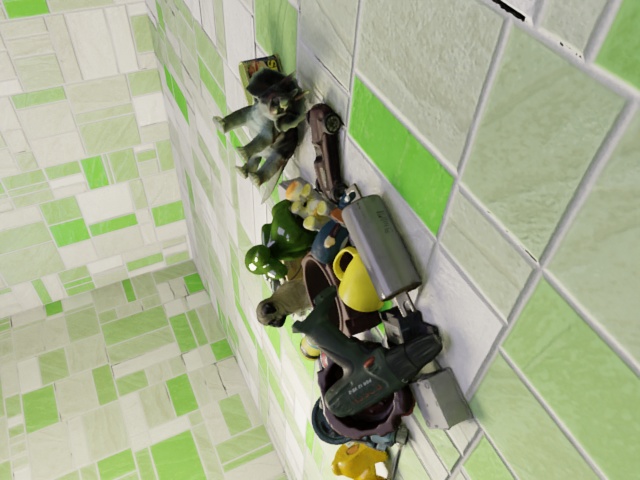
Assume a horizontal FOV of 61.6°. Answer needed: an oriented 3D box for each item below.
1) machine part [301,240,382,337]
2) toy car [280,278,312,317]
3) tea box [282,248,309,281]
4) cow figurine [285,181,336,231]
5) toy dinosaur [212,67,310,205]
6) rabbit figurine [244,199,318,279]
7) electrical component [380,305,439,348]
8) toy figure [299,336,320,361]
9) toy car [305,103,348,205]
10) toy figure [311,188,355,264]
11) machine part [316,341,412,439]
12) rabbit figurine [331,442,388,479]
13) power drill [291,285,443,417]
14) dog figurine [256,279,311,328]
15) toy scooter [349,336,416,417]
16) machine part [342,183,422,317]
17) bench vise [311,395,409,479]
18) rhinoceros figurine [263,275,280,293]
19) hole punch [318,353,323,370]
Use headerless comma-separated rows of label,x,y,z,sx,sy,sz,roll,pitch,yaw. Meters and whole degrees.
machine part,0.039,0.108,1.145,0.201,0.087,0.201,67,160,9
toy car,-0.075,0.114,1.470,0.056,0.073,0.201,1,108,70
tea box,-0.065,0.028,1.315,0.170,0.068,0.098,-125,22,-77
cow figurine,-0.007,-0.067,1.132,0.068,0.098,0.168,-52,39,11
toy dinosaur,-0.104,-0.222,1.161,0.131,0.192,0.404,51,170,15
rabbit figurine,-0.093,0.023,1.160,0.121,0.170,0.159,42,-161,-18
electrical component,0.156,0.161,0.934,0.119,0.048,0.074,-163,56,-68
toy figure,-0.006,0.250,1.383,0.180,0.089,0.082,104,151,-60
toy car,0.011,-0.161,1.035,0.089,0.053,0.201,36,139,54
toy figure,0.036,-0.029,1.020,0.154,0.058,0.064,-59,31,16
machine part,0.081,0.270,0.977,0.180,0.056,0.179,0,90,27
rabbit figurine,0.112,0.579,1.307,0.122,0.162,0.173,-7,118,58
power drill,0.065,0.174,0.916,0.207,0.086,0.232,45,110,9
dog figurine,-0.086,0.137,1.347,0.172,0.191,0.121,-169,63,-70
toy scooter,0.121,0.265,1.065,0.184,0.075,0.135,49,-177,17
machine part,0.102,0.013,0.903,0.079,0.079,0.243,121,129,-65
bench vise,0.067,0.379,1.126,0.224,0.129,0.240,19,157,31
rhinoceros figurine,-0.121,0.130,1.587,0.112,0.073,0.190,68,169,-14
hole punch,0.061,0.313,1.273,0.115,0.092,0.142,20,-126,-67
